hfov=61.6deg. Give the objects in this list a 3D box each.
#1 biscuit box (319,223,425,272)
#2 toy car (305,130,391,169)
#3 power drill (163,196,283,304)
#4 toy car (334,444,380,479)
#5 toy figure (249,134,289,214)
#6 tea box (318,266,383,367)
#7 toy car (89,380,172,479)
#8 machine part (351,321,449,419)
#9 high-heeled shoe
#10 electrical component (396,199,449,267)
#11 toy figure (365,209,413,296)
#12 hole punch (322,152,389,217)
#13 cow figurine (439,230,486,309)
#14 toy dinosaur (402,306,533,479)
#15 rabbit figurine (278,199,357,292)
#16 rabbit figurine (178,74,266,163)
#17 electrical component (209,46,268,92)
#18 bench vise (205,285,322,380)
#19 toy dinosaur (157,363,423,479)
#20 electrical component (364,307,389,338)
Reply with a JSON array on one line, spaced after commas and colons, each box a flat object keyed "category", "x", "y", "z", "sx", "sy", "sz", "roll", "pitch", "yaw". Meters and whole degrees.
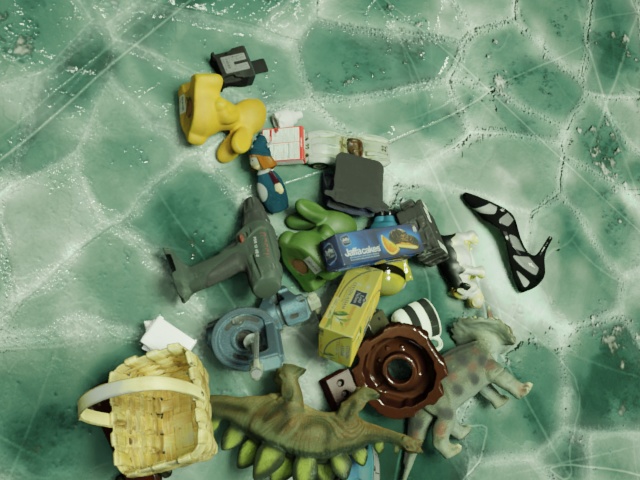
[{"category": "biscuit box", "x": 0.098, "y": 0.013, "z": 0.996, "sx": 0.202, "sy": 0.059, "sz": 0.063, "roll": -8, "pitch": 77, "yaw": -34}, {"category": "toy car", "x": 0.055, "y": -0.190, "z": 1.146, "sx": 0.202, "sy": 0.056, "sz": 0.073, "roll": 2, "pitch": 77, "yaw": -18}, {"category": "power drill", "x": -0.177, "y": 0.025, "z": 0.993, "sx": 0.207, "sy": 0.085, "sz": 0.232, "roll": -15, "pitch": 51, "yaw": -17}, {"category": "toy car", "x": 0.059, "y": 0.424, "z": 0.987, "sx": 0.103, "sy": 0.109, "sz": 0.161, "roll": 32, "pitch": 56, "yaw": -34}, {"category": "toy figure", "x": -0.104, "y": -0.130, "z": 1.059, "sx": 0.058, "sy": 0.064, "sz": 0.154, "roll": -43, "pitch": 119, "yaw": -57}, {"category": "tea box", "x": 0.058, "y": 0.134, "z": 0.997, "sx": 0.068, "sy": 0.098, "sz": 0.170, "roll": 16, "pitch": 48, "yaw": 15}, {"category": "toy car", "x": -0.325, "y": 0.332, "z": 0.904, "sx": 0.089, "sy": 0.053, "sz": 0.202, "roll": -27, "pitch": 86, "yaw": -2}, {"category": "machine part", "x": 0.150, "y": 0.243, "z": 1.013, "sx": 0.180, "sy": 0.056, "sz": 0.179, "roll": 0, "pitch": 91, "yaw": 13}, {"category": "high-heeled shoe", "x": 0.405, "y": 0.005, "z": 1.221, "sx": 0.249, "sy": 0.086, "sz": 0.145, "roll": 32, "pitch": 101, "yaw": 10}, {"category": "electrical component", "x": 0.211, "y": -0.018, "z": 1.114, "sx": 0.058, "sy": 0.114, "sz": 0.134, "roll": -26, "pitch": 67, "yaw": 16}, {"category": "toy figure", "x": 0.132, "y": 0.025, "z": 1.103, "sx": 0.089, "sy": 0.082, "sz": 0.180, "roll": 9, "pitch": 76, "yaw": -44}, {"category": "hole punch", "x": 0.064, "y": -0.103, "z": 1.102, "sx": 0.142, "sy": 0.092, "sz": 0.116, "roll": 14, "pitch": 66, "yaw": -21}, {"category": "cow figurine", "x": 0.300, "y": 0.067, "z": 1.156, "sx": 0.098, "sy": 0.068, "sz": 0.167, "roll": -3, "pitch": 75, "yaw": -13}, {"category": "toy dinosaur", "x": 0.267, "y": 0.290, "z": 1.074, "sx": 0.405, "sy": 0.131, "sz": 0.192, "roll": -34, "pitch": 72, "yaw": -14}, {"category": "rabbit figurine", "x": -0.002, "y": -0.003, "z": 1.072, "sx": 0.159, "sy": 0.121, "sz": 0.170, "roll": 42, "pitch": 51, "yaw": 3}, {"category": "rabbit figurine", "x": -0.179, "y": -0.241, "z": 1.058, "sx": 0.173, "sy": 0.122, "sz": 0.162, "roll": -5, "pitch": 81, "yaw": -38}, {"category": "electrical component", "x": -0.163, "y": -0.360, "z": 1.123, "sx": 0.119, "sy": 0.048, "sz": 0.075, "roll": -16, "pitch": 83, "yaw": -19}, {"category": "bench vise", "x": -0.092, "y": 0.166, "z": 0.931, "sx": 0.224, "sy": 0.241, "sz": 0.128, "roll": -9, "pitch": 106, "yaw": -6}, {"category": "toy dinosaur", "x": -0.060, "y": 0.316, "z": 0.926, "sx": 0.472, "sy": 0.105, "sz": 0.198, "roll": 12, "pitch": 68, "yaw": 9}, {"category": "electrical component", "x": 0.101, "y": 0.177, "z": 1.083, "sx": 0.078, "sy": 0.045, "sz": 0.102, "roll": -31, "pitch": 91, "yaw": -50}]
